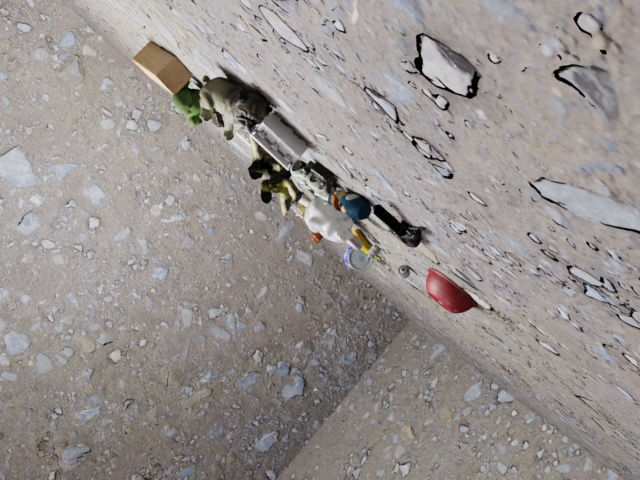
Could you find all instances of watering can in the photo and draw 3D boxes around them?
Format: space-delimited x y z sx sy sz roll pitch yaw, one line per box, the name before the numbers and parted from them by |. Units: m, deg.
watering can | 0.005 -0.087 1.736 0.350 0.104 0.222 40 -5 12

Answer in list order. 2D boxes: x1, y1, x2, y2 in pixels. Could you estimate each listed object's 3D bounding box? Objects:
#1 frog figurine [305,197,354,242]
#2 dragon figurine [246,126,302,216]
frog figurine | 0.029 -0.059 1.490 0.163 0.137 0.120 -111 -172 -57
dragon figurine | -0.165 -0.240 1.599 0.247 0.122 0.403 -118 -175 -62
